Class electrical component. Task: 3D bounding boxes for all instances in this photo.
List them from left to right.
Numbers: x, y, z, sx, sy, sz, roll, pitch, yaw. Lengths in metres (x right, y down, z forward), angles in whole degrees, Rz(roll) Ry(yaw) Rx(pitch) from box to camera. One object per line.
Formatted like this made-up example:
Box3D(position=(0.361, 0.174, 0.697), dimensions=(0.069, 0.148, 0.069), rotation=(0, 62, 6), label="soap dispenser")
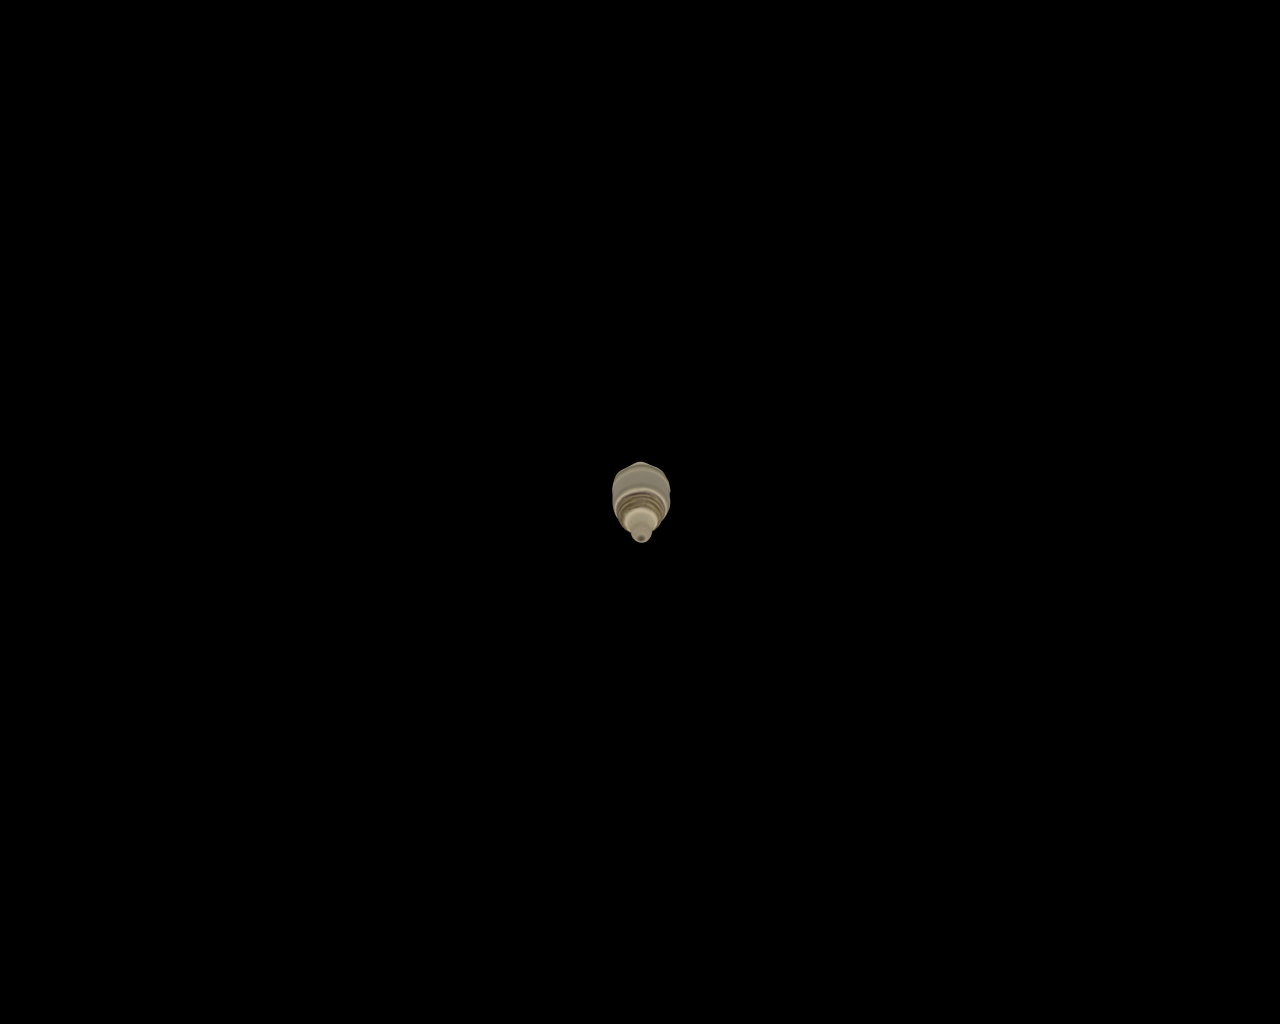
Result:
Box3D(position=(0.001, -0.003, 0.650), dimensions=(0.035, 0.035, 0.061), rotation=(0, 37, 0), label="electrical component")
